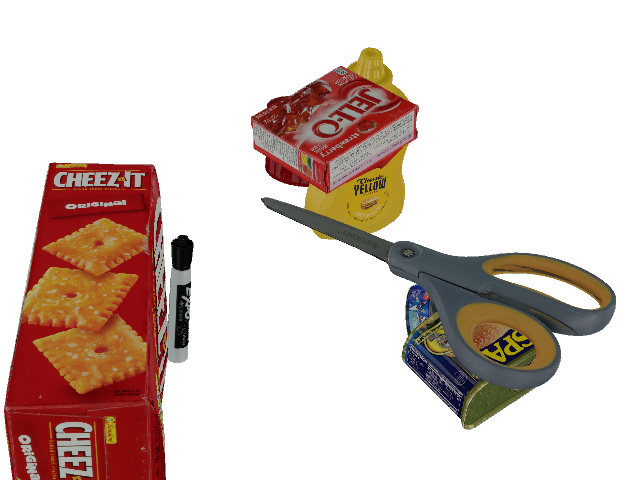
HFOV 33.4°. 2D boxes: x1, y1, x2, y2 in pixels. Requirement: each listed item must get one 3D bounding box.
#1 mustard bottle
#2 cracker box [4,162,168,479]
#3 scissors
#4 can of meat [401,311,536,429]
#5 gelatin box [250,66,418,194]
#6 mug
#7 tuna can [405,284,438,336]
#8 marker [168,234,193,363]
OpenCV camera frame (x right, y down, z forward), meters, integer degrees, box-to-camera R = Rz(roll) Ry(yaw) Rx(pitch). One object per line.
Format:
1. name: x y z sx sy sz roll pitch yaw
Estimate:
1. mustard bottle: 0.037 -0.090 0.967 0.096 0.192 0.058 -15 47 -19
2. cracker box: -0.119 0.079 0.586 0.072 0.164 0.214 0 34 -7
3. scissors: 0.046 0.024 0.548 0.202 0.016 0.096 11 42 16
4. can of meat: 0.132 0.096 0.900 0.102 0.057 0.084 -27 52 -26
5. gelatin box: 0.010 -0.076 0.712 0.089 0.030 0.073 -34 50 -29
6. mug: -0.015 -0.117 1.239 0.093 0.081 0.117 17 27 17
7. tuna can: 0.129 0.093 1.263 0.034 0.086 0.086 -6 -2 22
8. marker: -0.121 0.050 0.919 0.020 0.121 0.020 5 27 -3
